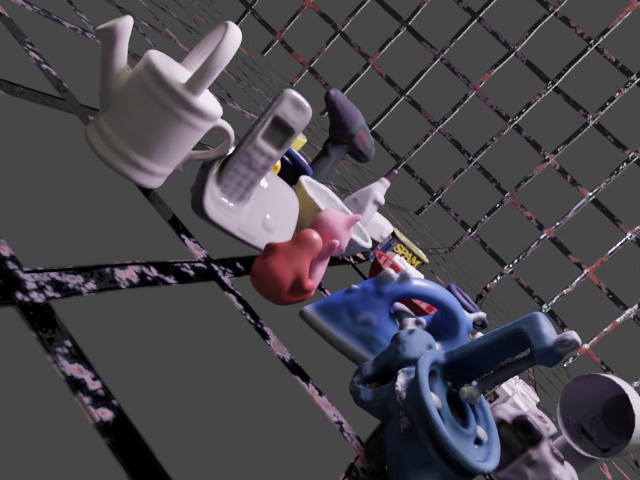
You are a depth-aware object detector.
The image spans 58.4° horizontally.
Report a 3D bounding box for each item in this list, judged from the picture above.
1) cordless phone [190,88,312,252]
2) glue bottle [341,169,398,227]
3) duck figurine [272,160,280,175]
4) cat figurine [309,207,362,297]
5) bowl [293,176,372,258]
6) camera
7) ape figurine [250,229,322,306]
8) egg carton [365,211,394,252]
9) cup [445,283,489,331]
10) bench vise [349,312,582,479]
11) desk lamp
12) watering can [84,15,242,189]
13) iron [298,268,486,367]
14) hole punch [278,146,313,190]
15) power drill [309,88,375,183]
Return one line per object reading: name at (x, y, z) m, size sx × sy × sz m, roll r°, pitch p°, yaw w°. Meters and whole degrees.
cordless phone at (-0.057, -0.081, 0.703) m, size 0.148 × 0.185 × 0.094 m, roll 33°, pitch 18°, yaw -42°
glue bottle at (0.098, -0.081, 1.191) m, size 0.037 × 0.173 × 0.078 m, roll 28°, pitch 21°, yaw -51°
duck figurine at (-0.092, -0.092, 0.844) m, size 0.078 × 0.086 × 0.104 m, roll 26°, pitch 23°, yaw -54°
cat figurine at (0.007, 0.003, 0.787) m, size 0.067 × 0.117 × 0.128 m, roll 43°, pitch 13°, yaw -8°
bowl at (0.005, -0.026, 0.962) m, size 0.168 × 0.074 × 0.167 m, roll 42°, pitch 14°, yaw -12°
camera at (0.298, 0.298, 0.807) m, size 0.143 × 0.100 × 0.137 m, roll 53°, pitch 15°, yaw 31°
ape figurine at (-0.032, 0.026, 0.656) m, size 0.077 × 0.092 × 0.076 m, roll 50°, pitch 14°, yaw 22°
egg carton at (0.115, -0.024, 1.294) m, size 0.151 × 0.069 × 0.107 m, roll 36°, pitch 16°, yaw -34°
cup at (0.275, 0.159, 1.167) m, size 0.118 × 0.095 × 0.091 m, roll 43°, pitch 13°, yaw -9°
bench vise at (0.128, 0.125, 0.559) m, size 0.122 × 0.219 × 0.207 m, roll 32°, pitch 18°, yaw -42°
desk lamp at (0.428, 0.315, 0.899) m, size 0.204 × 0.213 × 0.117 m, roll 33°, pitch 18°, yaw -41°
watering can at (-0.160, -0.161, 0.613) m, size 0.174 × 0.194 × 0.100 m, roll 29°, pitch 21°, yaw -50°
iron at (0.106, 0.101, 0.738) m, size 0.259 × 0.141 × 0.118 m, roll 34°, pitch 17°, yaw -38°
hole punch at (-0.075, -0.136, 1.016) m, size 0.109 × 0.091 × 0.101 m, roll 41°, pitch 14°, yaw -15°
power drill at (0.018, -0.194, 1.212) m, size 0.075 × 0.208 × 0.230 m, roll 52°, pitch 15°, yaw 30°
